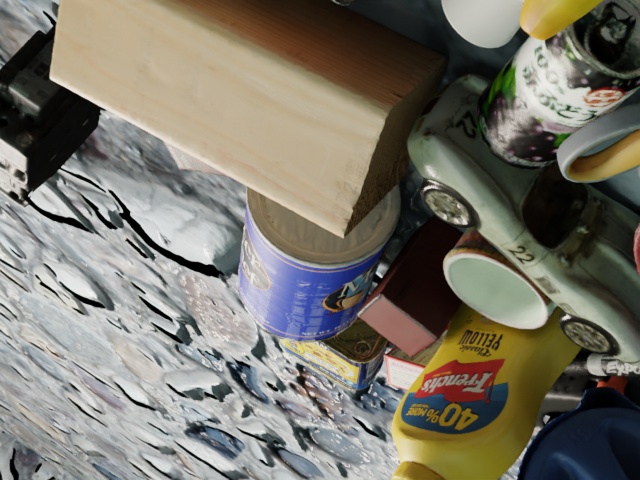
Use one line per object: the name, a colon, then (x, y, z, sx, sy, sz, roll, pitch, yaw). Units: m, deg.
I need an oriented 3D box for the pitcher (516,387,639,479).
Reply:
pitcher: (0.201, 0.228, 0.770, 0.145, 0.149, 0.243, 38, 162, 23)

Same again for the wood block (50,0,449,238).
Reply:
wood block: (-0.043, -0.100, 0.624, 0.206, 0.090, 0.090, 29, 128, 14)

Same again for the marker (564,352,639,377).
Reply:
marker: (0.213, 0.085, 0.734, 0.020, 0.020, 0.121, 46, 152, -21)

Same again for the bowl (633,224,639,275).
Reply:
bowl: (0.244, 0.010, 0.531, 0.162, 0.055, 0.162, 28, 153, 15)

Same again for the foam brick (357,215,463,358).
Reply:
foam brick: (0.073, 0.032, 0.748, 0.053, 0.078, 0.051, 38, 155, 0)

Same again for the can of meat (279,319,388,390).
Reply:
can of meat: (0.011, 0.079, 0.924, 0.102, 0.057, 0.084, 30, 156, 13)

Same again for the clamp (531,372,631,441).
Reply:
clamp: (0.195, 0.157, 0.855, 0.164, 0.036, 0.210, 35, 151, -5)

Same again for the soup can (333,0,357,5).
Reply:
soup can: (-0.021, -0.167, 0.540, 0.102, 0.068, 0.068, 25, 152, 23)

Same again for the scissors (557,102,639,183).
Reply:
scissors: (0.205, -0.064, 0.488, 0.202, 0.016, 0.096, -23, 151, 39)

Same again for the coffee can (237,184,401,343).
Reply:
coffee can: (-0.005, 0.001, 0.759, 0.103, 0.102, 0.140, 31, 154, 9)

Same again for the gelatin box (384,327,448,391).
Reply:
gelatin box: (0.105, 0.094, 0.812, 0.089, 0.073, 0.030, 12, 120, 39)

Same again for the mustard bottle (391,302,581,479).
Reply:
mustard bottle: (0.101, 0.108, 0.709, 0.096, 0.191, 0.058, 5, 141, 46)

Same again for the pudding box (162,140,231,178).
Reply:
pudding box: (-0.084, -0.096, 0.764, 0.090, 0.039, 0.113, 13, 146, 38)

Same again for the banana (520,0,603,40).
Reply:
banana: (0.123, -0.151, 0.399, 0.037, 0.069, 0.198, 62, 165, 22)
